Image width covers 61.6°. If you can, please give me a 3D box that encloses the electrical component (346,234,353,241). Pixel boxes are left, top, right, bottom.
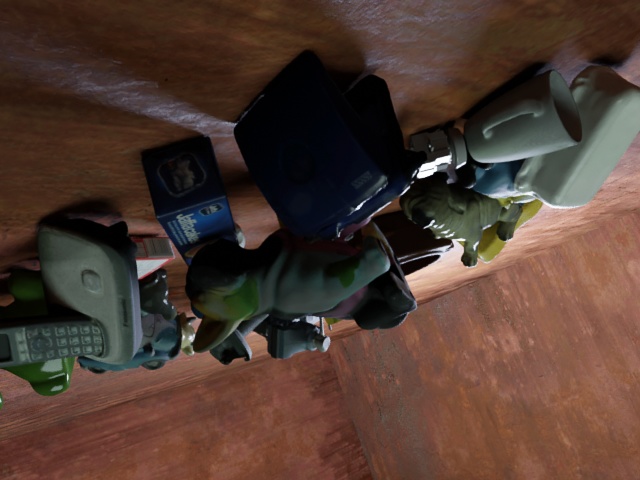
[{"bbox_3d":[0.000,-0.003,0.793,0.102,0.045,0.078,-24,164,14],"label":"electrical component"}]

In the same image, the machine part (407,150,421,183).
[{"bbox_3d":[0.067,-0.075,0.595,0.084,0.039,0.139,6,169,-1],"label":"machine part"}]

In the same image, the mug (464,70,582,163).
[{"bbox_3d":[0.206,-0.120,0.571,0.107,0.080,0.109,-21,175,43],"label":"mug"}]

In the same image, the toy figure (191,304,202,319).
[{"bbox_3d":[-0.169,0.083,0.861,0.064,0.058,0.154,-18,162,-35],"label":"toy figure"}]

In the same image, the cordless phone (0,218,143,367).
[{"bbox_3d":[-0.265,0.054,0.500,0.184,0.089,0.146,-6,123,-22],"label":"cordless phone"}]

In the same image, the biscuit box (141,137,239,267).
[{"bbox_3d":[-0.118,-0.024,0.525,0.063,0.059,0.202,-18,165,-9],"label":"biscuit box"}]

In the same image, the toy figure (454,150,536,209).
[{"bbox_3d":[0.245,-0.098,0.709,0.180,0.089,0.082,5,165,-41],"label":"toy figure"}]

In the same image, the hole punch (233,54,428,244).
[{"bbox_3d":[0.000,-0.069,0.427,0.092,0.116,0.142,7,150,-44],"label":"hole punch"}]

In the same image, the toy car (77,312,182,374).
[{"bbox_3d":[-0.302,0.140,0.833,0.162,0.109,0.102,-7,142,-6],"label":"toy car"}]

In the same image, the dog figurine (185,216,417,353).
[{"bbox_3d":[-0.029,0.050,0.555,0.219,0.108,0.191,-24,139,11],"label":"dog figurine"}]

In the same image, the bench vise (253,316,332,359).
[{"bbox_3d":[-0.040,0.161,1.118,0.224,0.128,0.240,0,-171,38],"label":"bench vise"}]

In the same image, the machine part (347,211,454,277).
[{"bbox_3d":[0.123,0.023,0.972,0.201,0.087,0.201,-12,162,-29],"label":"machine part"}]

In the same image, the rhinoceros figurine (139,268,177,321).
[{"bbox_3d":[-0.286,0.096,0.718,0.190,0.073,0.112,-22,167,6],"label":"rhinoceros figurine"}]

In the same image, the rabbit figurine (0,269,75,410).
[{"bbox_3d":[-0.361,0.115,0.585,0.170,0.159,0.121,0,170,-15],"label":"rabbit figurine"}]

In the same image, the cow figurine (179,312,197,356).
[{"bbox_3d":[-0.293,0.175,0.991,0.127,0.085,0.195,-11,164,-9],"label":"cow figurine"}]

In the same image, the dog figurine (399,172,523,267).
[{"bbox_3d":[0.212,-0.065,0.778,0.172,0.121,0.190,-53,144,-2],"label":"dog figurine"}]

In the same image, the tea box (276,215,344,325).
[{"bbox_3d":[0.006,0.026,0.697,0.068,0.098,0.169,-21,141,2],"label":"tea box"}]

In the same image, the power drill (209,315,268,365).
[{"bbox_3d":[-0.098,0.119,0.943,0.232,0.086,0.207,-22,-158,43],"label":"power drill"}]
